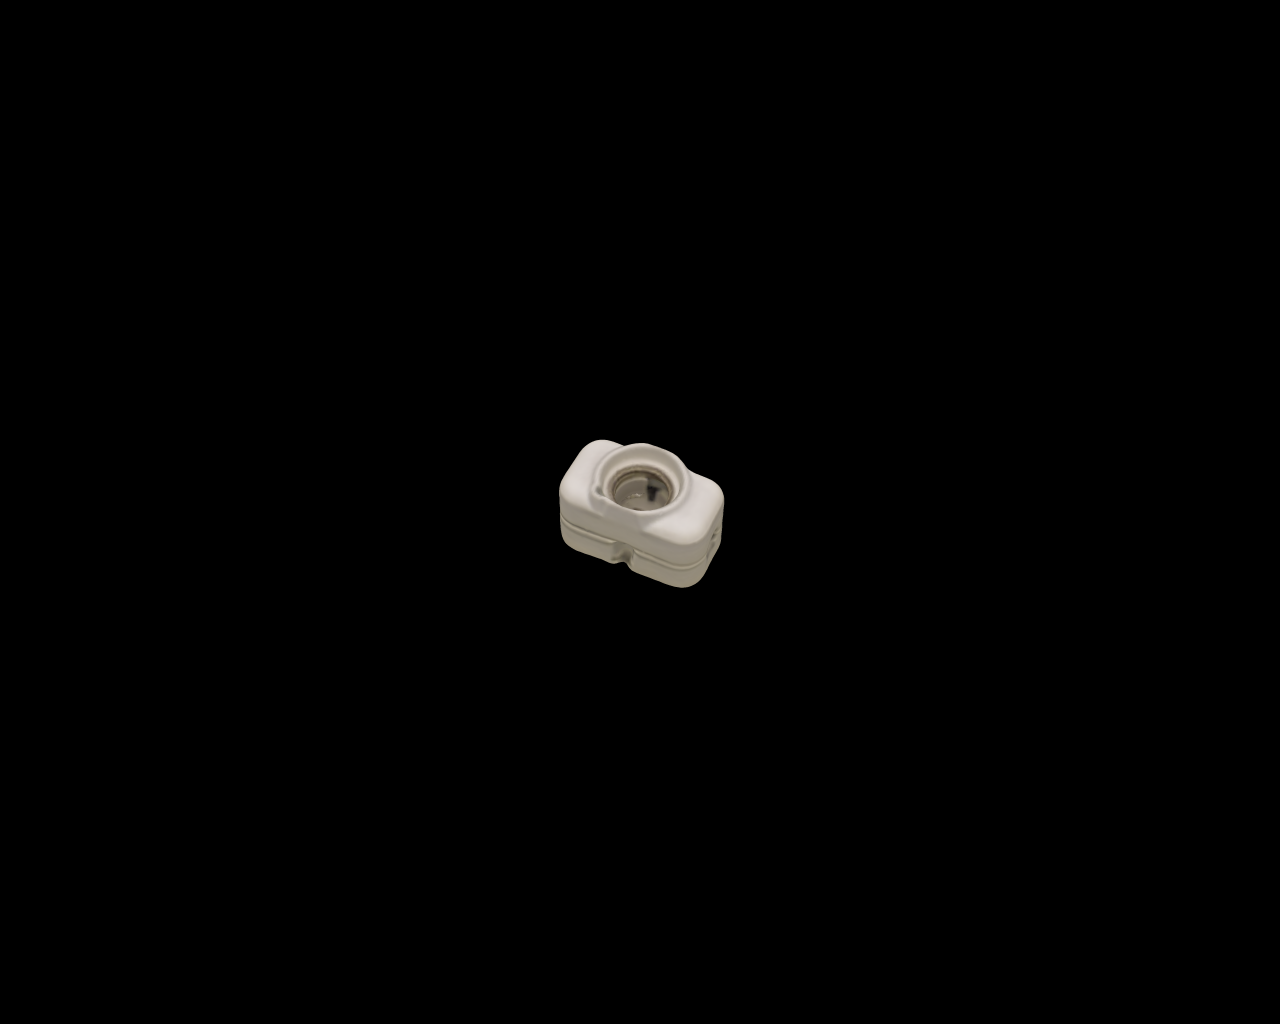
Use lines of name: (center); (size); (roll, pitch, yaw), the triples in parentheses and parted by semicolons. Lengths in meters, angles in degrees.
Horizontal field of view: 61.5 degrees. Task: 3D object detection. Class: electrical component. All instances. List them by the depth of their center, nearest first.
electrical component: (0.001, -0.003, 0.650); (0.095, 0.054, 0.059); (21, -34, 15)
